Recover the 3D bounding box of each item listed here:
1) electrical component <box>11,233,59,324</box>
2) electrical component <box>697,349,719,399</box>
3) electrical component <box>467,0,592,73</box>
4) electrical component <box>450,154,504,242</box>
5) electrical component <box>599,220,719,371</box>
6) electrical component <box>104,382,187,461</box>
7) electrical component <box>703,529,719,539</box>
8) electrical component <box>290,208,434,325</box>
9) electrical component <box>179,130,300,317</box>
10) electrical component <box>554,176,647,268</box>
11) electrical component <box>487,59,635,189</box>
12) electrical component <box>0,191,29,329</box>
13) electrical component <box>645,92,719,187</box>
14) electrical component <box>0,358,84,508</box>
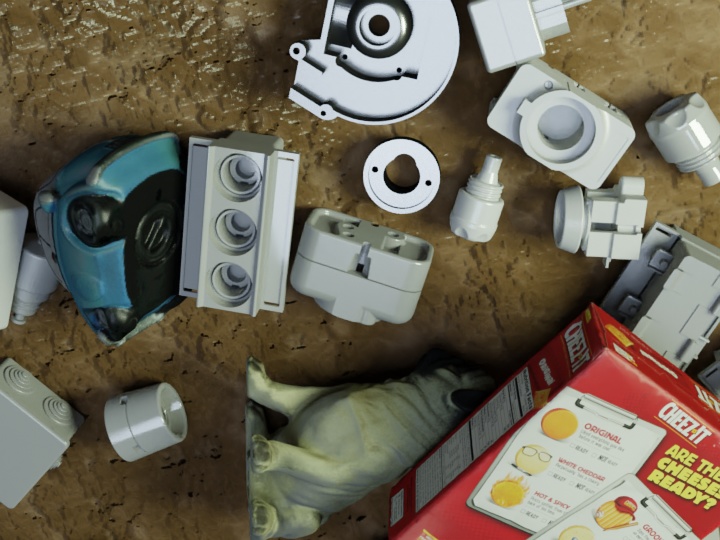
[{"bbox_3d":[-0.258,0.007,0.844,0.040,0.040,0.078,25,112,-1],"label":"electrical component"},{"bbox_3d":[0.290,0.072,0.773,0.042,0.063,0.081,44,111,-8],"label":"electrical component"},{"bbox_3d":[0.115,-0.168,0.707,0.077,0.065,0.047,-16,107,14],"label":"electrical component"},{"bbox_3d":[0.087,-0.053,0.773,0.035,0.035,0.061,17,110,2],"label":"electrical component"},{"bbox_3d":[0.216,0.037,0.771,0.079,0.063,0.121,28,112,-2],"label":"electrical component"},{"bbox_3d":[-0.171,0.121,0.867,0.047,0.055,0.055,-19,107,11],"label":"electrical component"},{"bbox_3d":[0.236,0.207,0.814,0.062,0.096,0.061,40,110,-8],"label":"electrical component"},{"bbox_3d":[0.000,0.000,0.795,0.095,0.053,0.059,18,112,2],"label":"electrical component"},{"bbox_3d":[-0.086,-0.036,0.789,0.079,0.063,0.121,9,112,5],"label":"electrical component"},{"bbox_3d":[0.168,-0.035,0.762,0.055,0.048,0.066,3,111,0],"label":"electrical component"},{"bbox_3d":[0.137,-0.101,0.735,0.089,0.055,0.050,31,112,-4],"label":"electrical component"},{"bbox_3d":[-0.314,-0.018,0.816,0.109,0.056,0.108,29,115,25],"label":"electrical component"},{"bbox_3d":[0.227,-0.086,0.734,0.043,0.043,0.062,-33,104,18],"label":"electrical component"},{"bbox_3d":[-0.290,0.133,0.892,0.100,0.048,0.099,41,111,-8],"label":"electrical component"}]
